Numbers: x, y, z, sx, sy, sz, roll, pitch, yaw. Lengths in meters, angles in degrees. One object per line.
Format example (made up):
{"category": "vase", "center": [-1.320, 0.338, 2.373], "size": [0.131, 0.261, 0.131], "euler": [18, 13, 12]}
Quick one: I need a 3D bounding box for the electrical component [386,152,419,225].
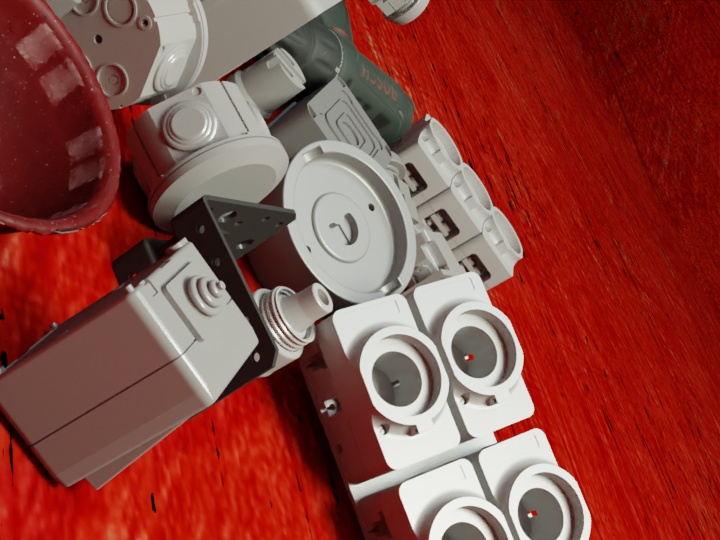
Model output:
{"category": "electrical component", "center": [0.016, -0.062, 0.861], "size": [0.066, 0.048, 0.055], "euler": [29, 43, -53]}

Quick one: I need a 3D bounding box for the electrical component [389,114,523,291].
{"category": "electrical component", "center": [0.081, -0.058, 0.976], "size": [0.150, 0.062, 0.089], "euler": [53, 22, -15]}

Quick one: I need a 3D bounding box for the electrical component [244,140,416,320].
{"category": "electrical component", "center": [-0.024, -0.020, 0.677], "size": [0.108, 0.060, 0.108], "euler": [20, 58, -37]}

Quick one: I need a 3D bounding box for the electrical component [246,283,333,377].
{"category": "electrical component", "center": [-0.044, 0.029, 0.577], "size": [0.043, 0.062, 0.043], "euler": [47, 24, -29]}

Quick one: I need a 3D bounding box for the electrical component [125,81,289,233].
{"category": "electrical component", "center": [-0.084, -0.060, 0.585], "size": [0.051, 0.080, 0.080], "euler": [61, 20, 18]}

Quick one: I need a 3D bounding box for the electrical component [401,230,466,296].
{"category": "electrical component", "center": [0.058, 0.003, 0.872], "size": [0.063, 0.042, 0.081], "euler": [61, 20, 15]}

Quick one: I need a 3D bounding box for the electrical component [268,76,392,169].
{"category": "electrical component", "center": [-0.028, -0.084, 0.773], "size": [0.078, 0.057, 0.113], "euler": [55, 21, -12]}

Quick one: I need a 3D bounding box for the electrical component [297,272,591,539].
{"category": "electrical component", "center": [0.050, 0.104, 0.601], "size": [0.105, 0.060, 0.186], "euler": [-15, 78, -32]}

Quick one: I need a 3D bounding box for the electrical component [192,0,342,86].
{"category": "electrical component", "center": [-0.076, -0.170, 0.702], "size": [0.057, 0.113, 0.078], "euler": [57, 21, -12]}

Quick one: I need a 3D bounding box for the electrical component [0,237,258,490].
{"category": "electrical component", "center": [-0.085, 0.036, 0.426], "size": [0.061, 0.096, 0.061], "euler": [56, 21, -10]}

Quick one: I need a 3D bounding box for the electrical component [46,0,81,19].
{"category": "electrical component", "center": [-0.195, -0.192, 0.535], "size": [0.089, 0.062, 0.150], "euler": [31, 34, -51]}

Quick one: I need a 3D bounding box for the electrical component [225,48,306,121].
{"category": "electrical component", "center": [-0.067, -0.130, 0.762], "size": [0.040, 0.046, 0.040], "euler": [47, 24, -29]}

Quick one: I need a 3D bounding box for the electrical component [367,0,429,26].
{"category": "electrical component", "center": [0.029, -0.248, 0.942], "size": [0.055, 0.048, 0.066], "euler": [39, 31, -36]}

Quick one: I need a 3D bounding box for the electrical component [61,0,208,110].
{"category": "electrical component", "center": [-0.127, -0.126, 0.577], "size": [0.080, 0.080, 0.051], "euler": [58, 26, -4]}
